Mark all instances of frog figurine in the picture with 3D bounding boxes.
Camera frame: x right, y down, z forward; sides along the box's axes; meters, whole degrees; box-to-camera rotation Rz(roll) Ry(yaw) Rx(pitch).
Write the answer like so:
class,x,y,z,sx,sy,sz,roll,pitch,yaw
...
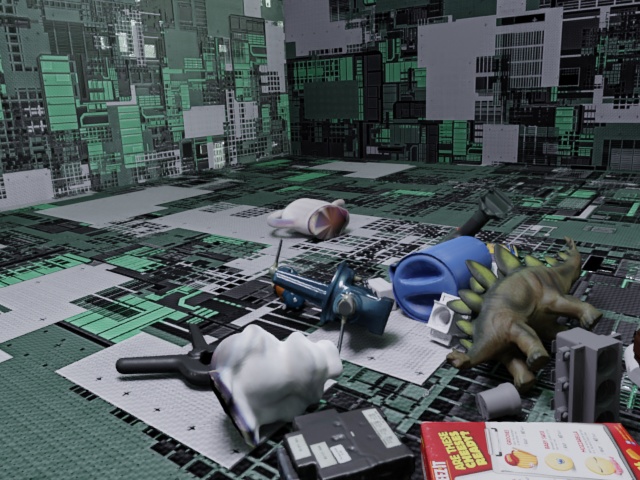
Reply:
class,x,y,z,sx,sy,sz,roll,pitch,yaw
frog figurine,-0.058,0.169,0.672,0.161,0.138,0.121,-30,-3,-24

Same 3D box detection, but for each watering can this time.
class,x,y,z,sx,sy,sz,roll,pitch,yaw
watering can,0.005,-0.081,1.608,0.350,0.103,0.225,-16,22,-38
